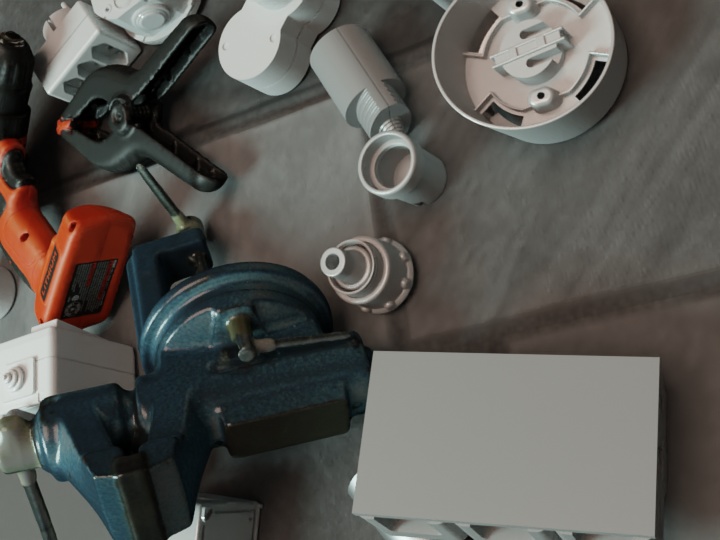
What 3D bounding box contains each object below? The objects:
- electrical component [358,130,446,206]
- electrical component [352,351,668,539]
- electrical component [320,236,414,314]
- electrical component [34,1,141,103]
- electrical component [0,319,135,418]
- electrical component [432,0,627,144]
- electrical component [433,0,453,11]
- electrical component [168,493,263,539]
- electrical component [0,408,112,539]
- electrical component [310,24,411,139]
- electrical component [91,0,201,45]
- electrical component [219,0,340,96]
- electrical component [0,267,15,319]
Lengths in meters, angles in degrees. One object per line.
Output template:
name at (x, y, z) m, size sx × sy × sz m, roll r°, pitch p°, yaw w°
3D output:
electrical component at (0.027, -0.060, 0.656) m, size 0.040 × 0.046 × 0.040 m, roll -7°, pitch 77°, yaw 31°
electrical component at (0.081, 0.095, 0.563) m, size 0.150 × 0.061 × 0.089 m, roll 0°, pitch 66°, yaw 20°
electrical component at (0.000, 0.000, 0.652) m, size 0.048 × 0.062 × 0.048 m, roll -6°, pitch 78°, yaw 31°
electrical component at (-0.220, -0.176, 0.832) m, size 0.065 × 0.047 × 0.076 m, roll -46°, pitch 61°, yaw 17°
electrical component at (-0.211, 0.073, 0.749) m, size 0.062 × 0.096 × 0.061 m, roll -18°, pitch 67°, yaw 28°
electrical component at (0.099, -0.121, 0.612) m, size 0.099 × 0.064 × 0.099 m, roll -7°, pitch 77°, yaw 31°
electrical component at (0.043, -0.242, 0.671) m, size 0.089 × 0.062 × 0.150 m, roll -44°, pitch 61°, yaw 18°
electrical component at (-0.108, 0.192, 0.684) m, size 0.061 × 0.062 × 0.096 m, roll 1°, pitch 82°, yaw 32°
electrical component at (-0.223, 0.196, 0.719) m, size 0.186 × 0.105 × 0.060 m, roll -62°, pitch 27°, yaw 8°
electrical component at (0.005, -0.112, 0.681) m, size 0.043 × 0.043 × 0.081 m, roll -41°, pitch 63°, yaw 19°
electrical component at (-0.160, -0.212, 0.799) m, size 0.080 × 0.051 × 0.080 m, roll -6°, pitch 78°, yaw 31°
electrical component at (-0.053, -0.189, 0.714) m, size 0.052 × 0.074 × 0.138 m, roll 34°, pitch 99°, yaw 32°
electrical component at (-0.310, 0.014, 0.841) m, size 0.044 × 0.065 × 0.044 m, roll -6°, pitch 78°, yaw 31°
